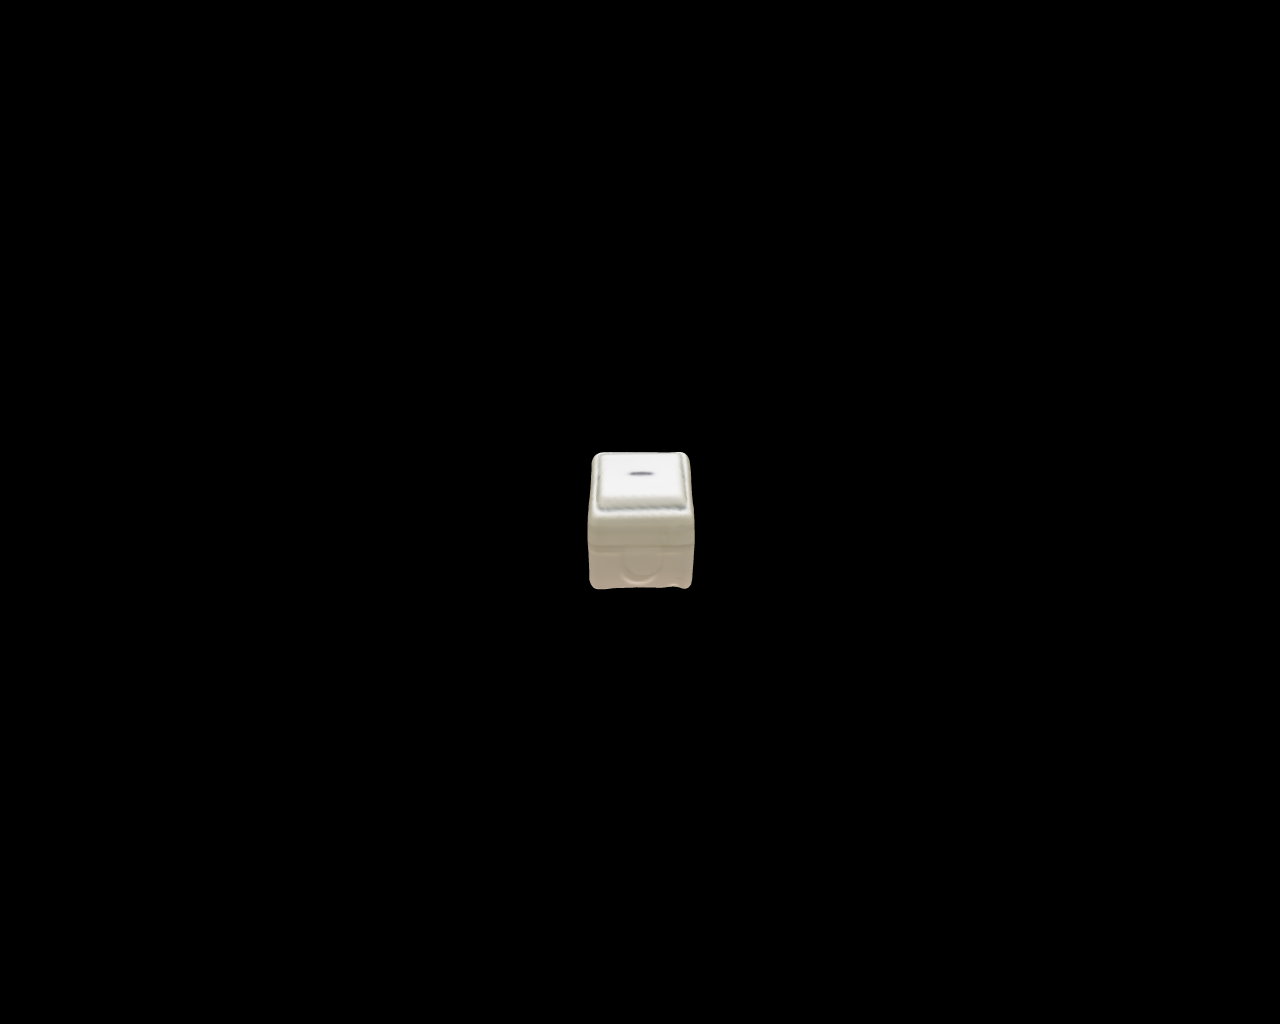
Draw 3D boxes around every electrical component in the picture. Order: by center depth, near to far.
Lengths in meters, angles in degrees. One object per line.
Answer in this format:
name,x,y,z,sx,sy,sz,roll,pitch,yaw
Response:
electrical component,0.001,-0.003,0.650,0.062,0.061,0.096,0,32,0
